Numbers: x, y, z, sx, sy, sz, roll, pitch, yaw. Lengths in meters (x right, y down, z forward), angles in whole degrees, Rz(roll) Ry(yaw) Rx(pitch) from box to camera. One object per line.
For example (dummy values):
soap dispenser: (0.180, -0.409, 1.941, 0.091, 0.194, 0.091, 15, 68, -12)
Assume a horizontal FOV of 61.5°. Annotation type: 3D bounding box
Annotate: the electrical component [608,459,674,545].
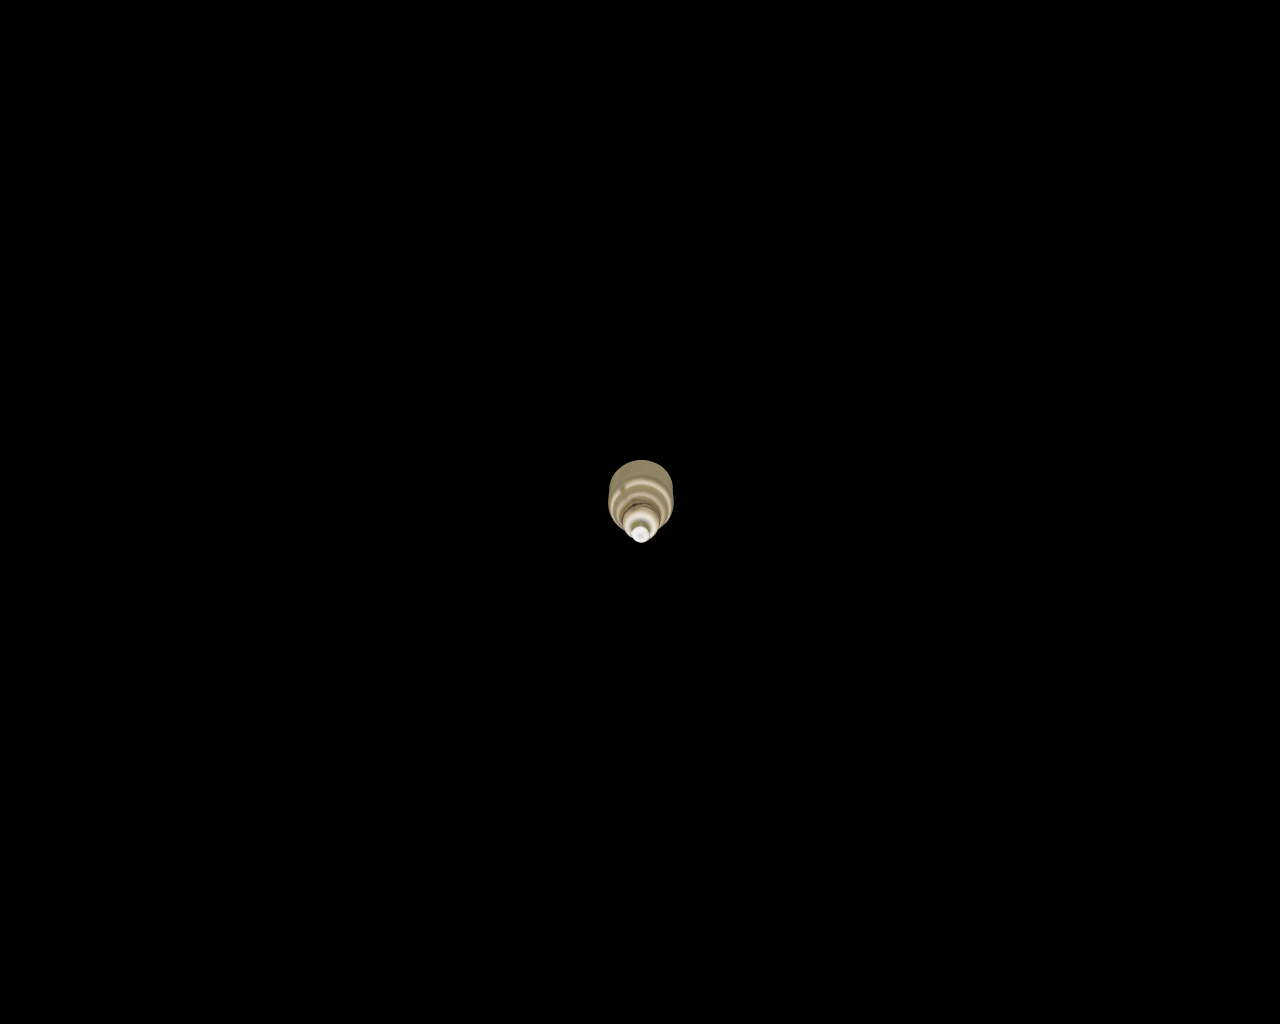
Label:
electrical component: (0.001, -0.003, 0.650, 0.040, 0.040, 0.078, 0, 24, 0)
